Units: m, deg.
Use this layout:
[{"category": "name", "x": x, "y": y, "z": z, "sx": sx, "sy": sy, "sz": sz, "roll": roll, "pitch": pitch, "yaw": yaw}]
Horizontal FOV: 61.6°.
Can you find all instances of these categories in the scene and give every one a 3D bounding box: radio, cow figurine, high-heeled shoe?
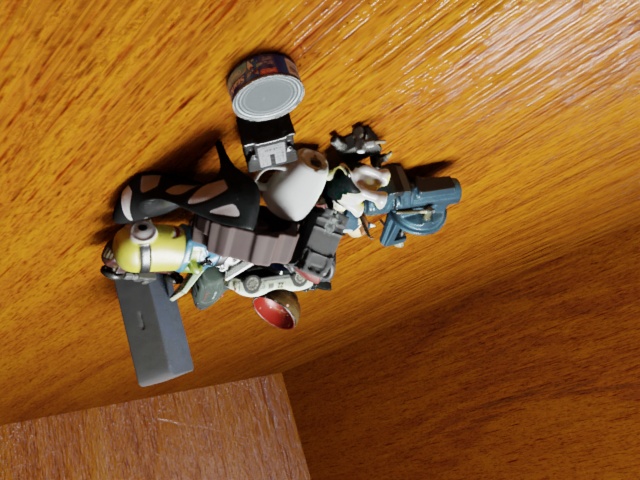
[{"category": "radio", "x": -0.331, "y": 0.169, "z": 1.081, "sx": 0.073, "sy": 0.229, "sz": 0.131, "roll": -18, "pitch": 167, "yaw": 3}, {"category": "cow figurine", "x": 0.038, "y": -0.083, "z": 0.886, "sx": 0.098, "sy": 0.068, "sz": 0.167, "roll": 17, "pitch": 167, "yaw": -21}, {"category": "high-heeled shoe", "x": -0.189, "y": -0.034, "z": 0.746, "sx": 0.249, "sy": 0.145, "sz": 0.086, "roll": -29, "pitch": 158, "yaw": 25}]

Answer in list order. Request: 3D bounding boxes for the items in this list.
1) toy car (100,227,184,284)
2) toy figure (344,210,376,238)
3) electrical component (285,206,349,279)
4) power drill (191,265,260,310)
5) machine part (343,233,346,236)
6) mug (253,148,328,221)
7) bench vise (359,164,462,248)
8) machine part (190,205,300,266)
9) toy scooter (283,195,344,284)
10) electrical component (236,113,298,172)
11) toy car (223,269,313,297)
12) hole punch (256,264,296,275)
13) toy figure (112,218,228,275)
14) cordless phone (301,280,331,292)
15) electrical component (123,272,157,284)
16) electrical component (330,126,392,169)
[{"category": "toy car", "x": -0.289, "y": 0.033, "z": 0.944, "sx": 0.202, "sy": 0.053, "sz": 0.089, "roll": 16, "pitch": 104, "yaw": -57}, {"category": "toy figure", "x": 0.065, "y": -0.038, "z": 1.114, "sx": 0.058, "sy": 0.064, "sz": 0.154, "roll": -46, "pitch": 153, "yaw": 6}, {"category": "electrical component", "x": -0.020, "y": -0.003, "z": 0.917, "sx": 0.058, "sy": 0.115, "sz": 0.134, "roll": 25, "pitch": 175, "yaw": -27}, {"category": "power drill", "x": -0.196, "y": 0.098, "z": 1.252, "sx": 0.207, "sy": 0.086, "sz": 0.232, "roll": -6, "pitch": 157, "yaw": -12}, {"category": "machine part", "x": -0.002, "y": -0.004, "z": 1.187, "sx": 0.084, "sy": 0.039, "sz": 0.139, "roll": 9, "pitch": 151, "yaw": -39}, {"category": "mug", "x": -0.042, "y": -0.096, "z": 0.832, "sx": 0.109, "sy": 0.081, "sz": 0.107, "roll": 21, "pitch": 137, "yaw": -22}, {"category": "bench vise", "x": 0.157, "y": -0.049, "z": 1.060, "sx": 0.224, "sy": 0.129, "sz": 0.240, "roll": -19, "pitch": 153, "yaw": -16}, {"category": "machine part", "x": -0.116, "y": -0.015, "z": 0.839, "sx": 0.179, "sy": 0.180, "sz": 0.056, "roll": 1, "pitch": 112, "yaw": -44}, {"category": "toy scooter", "x": -0.031, "y": -0.003, "z": 1.026, "sx": 0.135, "sy": 0.183, "sz": 0.075, "roll": 5, "pitch": -159, "yaw": -7}, {"category": "electrical component", "x": -0.072, "y": -0.127, "z": 0.741, "sx": 0.075, "sy": 0.048, "sz": 0.119, "roll": -14, "pitch": 160, "yaw": -9}, {"category": "toy car", "x": -0.108, "y": 0.085, "z": 1.148, "sx": 0.202, "sy": 0.056, "sz": 0.074, "roll": -6, "pitch": -164, "yaw": -33}, {"category": "hole punch", "x": -0.079, "y": 0.017, "z": 1.120, "sx": 0.142, "sy": 0.092, "sz": 0.116, "roll": -6, "pitch": -167, "yaw": -45}, {"category": "toy figure", "x": -0.237, "y": 0.016, "z": 0.863, "sx": 0.180, "sy": 0.089, "sz": 0.082, "roll": 11, "pitch": -179, "yaw": -37}, {"category": "cordless phone", "x": -0.073, "y": 0.095, "z": 1.372, "sx": 0.184, "sy": 0.088, "sz": 0.146, "roll": -12, "pitch": 166, "yaw": 19}, {"category": "electrical component", "x": -0.327, "y": 0.050, "z": 0.992, "sx": 0.021, "sy": 0.063, "sz": 0.094, "roll": -24, "pitch": 162, "yaw": 26}, {"category": "electrical component", "x": 0.067, "y": -0.141, "z": 0.833, "sx": 0.078, "sy": 0.045, "sz": 0.102, "roll": -23, "pitch": 161, "yaw": 11}]
